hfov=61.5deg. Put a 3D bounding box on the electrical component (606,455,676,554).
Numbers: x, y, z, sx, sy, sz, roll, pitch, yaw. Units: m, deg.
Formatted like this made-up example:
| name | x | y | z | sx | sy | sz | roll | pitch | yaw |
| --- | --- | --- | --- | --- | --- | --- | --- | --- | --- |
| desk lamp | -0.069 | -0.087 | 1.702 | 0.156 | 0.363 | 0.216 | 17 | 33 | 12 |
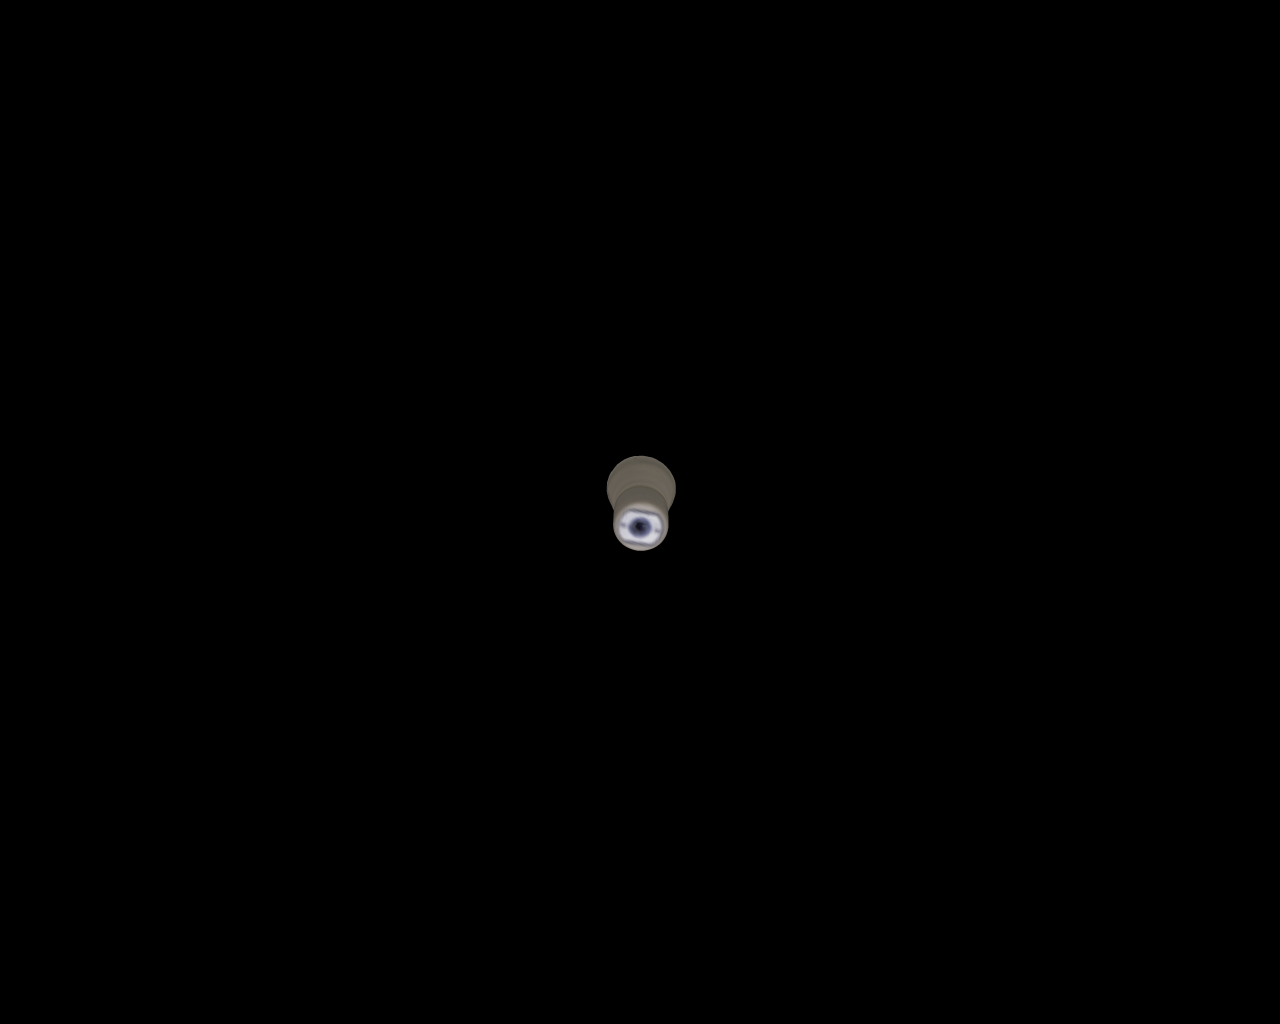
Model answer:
| name | x | y | z | sx | sy | sz | roll | pitch | yaw |
| --- | --- | --- | --- | --- | --- | --- | --- | --- | --- |
| electrical component | 0.001 | -0.003 | 0.650 | 0.044 | 0.044 | 0.065 | 0 | 24 | 0 |
